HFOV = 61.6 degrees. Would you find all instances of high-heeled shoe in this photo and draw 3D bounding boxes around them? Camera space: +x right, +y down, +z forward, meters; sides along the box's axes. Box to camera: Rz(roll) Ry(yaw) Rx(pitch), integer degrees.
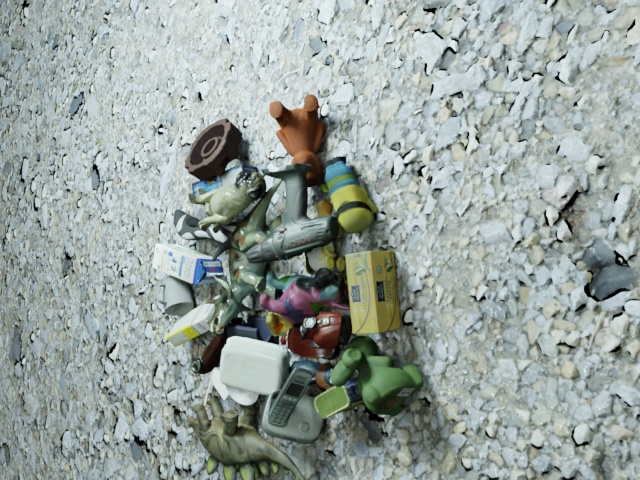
[{"bbox_3d":[-0.308,-0.051,1.469,0.249,0.086,0.145,43,-71,26],"label":"high-heeled shoe"}]

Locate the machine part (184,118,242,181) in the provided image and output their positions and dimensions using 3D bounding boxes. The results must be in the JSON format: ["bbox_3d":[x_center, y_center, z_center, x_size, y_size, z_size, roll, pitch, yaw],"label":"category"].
[{"bbox_3d":[-0.282,-0.239,1.429,0.179,0.056,0.179,-25,-135,29],"label":"machine part"}]

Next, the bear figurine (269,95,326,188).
[{"bbox_3d":[-0.044,-0.215,1.246,0.120,0.132,0.196,-7,-104,6],"label":"bear figurine"}]

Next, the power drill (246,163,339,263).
[{"bbox_3d":[-0.079,-0.060,1.190,0.232,0.086,0.207,-9,-97,24],"label":"power drill"}]

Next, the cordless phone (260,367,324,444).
[{"bbox_3d":[-0.040,0.362,1.208,0.184,0.146,0.089,-61,-160,24],"label":"cordless phone"}]

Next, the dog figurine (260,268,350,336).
[{"bbox_3d":[-0.018,0.142,1.225,0.219,0.108,0.191,-1,-52,17],"label":"dog figurine"}]

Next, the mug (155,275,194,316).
[{"bbox_3d":[-0.420,0.151,1.531,0.081,0.109,0.107,-43,-129,33],"label":"mug"}]

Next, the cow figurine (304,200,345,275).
[{"bbox_3d":[-0.001,-0.005,1.245,0.098,0.068,0.167,-12,-99,41],"label":"cow figurine"}]

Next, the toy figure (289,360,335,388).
[{"bbox_3d":[-0.001,0.306,1.235,0.155,0.057,0.064,-3,-114,40],"label":"toy figure"}]

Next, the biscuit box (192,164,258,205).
[{"bbox_3d":[-0.256,-0.145,1.441,0.203,0.063,0.059,-14,-99,36],"label":"biscuit box"}]

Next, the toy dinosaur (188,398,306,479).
[{"bbox_3d":[-0.203,0.514,1.356,0.472,0.105,0.198,-5,-87,45],"label":"toy dinosaur"}]

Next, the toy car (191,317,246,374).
[{"bbox_3d":[-0.270,0.274,1.417,0.053,0.089,0.202,45,-66,31],"label":"toy car"}]

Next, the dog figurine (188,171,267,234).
[{"bbox_3d":[-0.205,-0.104,1.339,0.191,0.172,0.121,-22,-79,10],"label":"dog figurine"}]

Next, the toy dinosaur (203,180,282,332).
[{"bbox_3d":[-0.178,0.034,1.349,0.192,0.131,0.404,11,-91,35],"label":"toy dinosaur"}]

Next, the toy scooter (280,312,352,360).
[{"bbox_3d":[-0.013,0.209,1.169,0.183,0.135,0.075,113,-15,-53],"label":"toy scooter"}]

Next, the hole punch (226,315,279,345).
[{"bbox_3d":[-0.170,0.256,1.347,0.142,0.092,0.115,2,-87,33],"label":"hole punch"}]

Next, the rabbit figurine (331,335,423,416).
[{"bbox_3d":[0.099,0.275,1.122,0.170,0.159,0.121,55,-51,42],"label":"rabbit figurine"}]

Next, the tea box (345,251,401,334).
[{"bbox_3d":[0.113,0.109,1.134,0.068,0.098,0.169,-9,-95,37],"label":"tea box"}]

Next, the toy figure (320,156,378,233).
[{"bbox_3d":[0.056,-0.098,1.189,0.082,0.089,0.180,-31,-107,37],"label":"toy figure"}]
